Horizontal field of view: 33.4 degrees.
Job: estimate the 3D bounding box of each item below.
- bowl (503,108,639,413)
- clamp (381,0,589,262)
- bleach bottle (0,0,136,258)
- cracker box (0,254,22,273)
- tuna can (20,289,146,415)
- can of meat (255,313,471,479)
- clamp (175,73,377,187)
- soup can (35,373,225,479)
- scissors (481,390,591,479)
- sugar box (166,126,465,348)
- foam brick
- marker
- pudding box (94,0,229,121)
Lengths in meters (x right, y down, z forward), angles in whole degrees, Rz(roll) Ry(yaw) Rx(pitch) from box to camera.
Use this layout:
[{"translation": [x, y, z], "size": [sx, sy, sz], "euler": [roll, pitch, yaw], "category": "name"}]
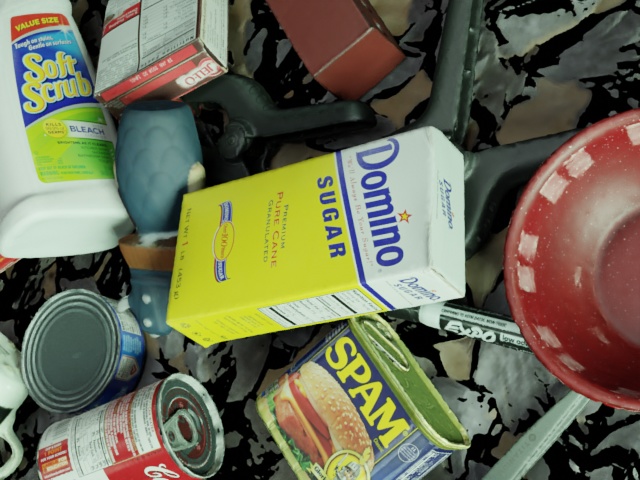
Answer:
[{"translation": [0.181, 0.013, 0.558], "size": [0.162, 0.055, 0.162], "euler": [-8, 73, 26], "category": "bowl"}, {"translation": [0.079, -0.057, 0.642], "size": [0.210, 0.036, 0.165], "euler": [-42, 66, 15], "category": "clamp"}, {"translation": [-0.210, -0.112, 0.770], "size": [0.068, 0.102, 0.251], "euler": [-41, 62, 43], "category": "bleach bottle"}, {"translation": [-0.324, -0.045, 0.783], "size": [0.164, 0.072, 0.213], "euler": [-32, 97, 17], "category": "cracker box"}, {"translation": [-0.164, 0.079, 0.740], "size": [0.086, 0.033, 0.086], "euler": [-8, 72, 26], "category": "tuna can"}, {"translation": [0.022, 0.104, 0.620], "size": [0.084, 0.057, 0.102], "euler": [-43, 61, 14], "category": "can of meat"}, {"translation": [-0.048, -0.052, 0.711], "size": [0.172, 0.039, 0.120], "euler": [23, 91, 38], "category": "clamp"}, {"translation": [-0.122, 0.133, 0.682], "size": [0.102, 0.068, 0.068], "euler": [-23, 66, 22], "category": "soup can"}, {"translation": [0.092, 0.165, 0.588], "size": [0.202, 0.016, 0.096], "euler": [-35, 64, 16], "category": "scissors"}, {"translation": [-0.004, 0.000, 0.617], "size": [0.176, 0.048, 0.093], "euler": [-16, 57, 31], "category": "sugar box"}, {"translation": [0.010, -0.138, 0.695], "size": [0.051, 0.053, 0.078], "euler": [-37, 63, 15], "category": "foam brick"}, {"translation": [0.089, 0.048, 0.620], "size": [0.121, 0.020, 0.020], "euler": [13, 83, 31], "category": "marker"}, {"translation": [-0.109, -0.143, 0.749], "size": [0.090, 0.039, 0.113], "euler": [-23, 46, 20], "category": "pudding box"}]
